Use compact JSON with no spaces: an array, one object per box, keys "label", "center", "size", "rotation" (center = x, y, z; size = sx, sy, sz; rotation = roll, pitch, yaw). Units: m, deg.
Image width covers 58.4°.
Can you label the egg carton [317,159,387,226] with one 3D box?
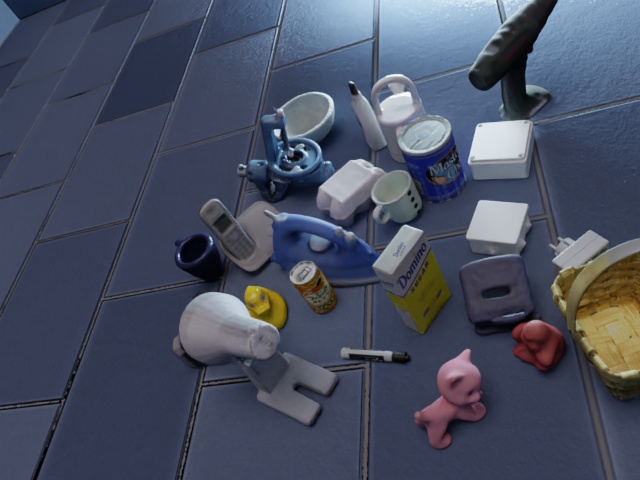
[{"label":"egg carton","center":[0.067,-0.102,1.199],"size":[0.150,0.070,0.107],"rotation":[-43,46,-11]}]

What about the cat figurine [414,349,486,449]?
[{"label":"cat figurine","center":[0.186,0.224,0.823],"size":[0.128,0.118,0.067],"rotation":[-38,45,-7]}]

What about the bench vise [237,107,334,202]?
[{"label":"bench vise","center":[-0.096,-0.177,1.243],"size":[0.207,0.220,0.121],"rotation":[-23,45,9]}]

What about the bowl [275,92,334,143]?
[{"label":"bowl","center":[-0.032,-0.280,1.400],"size":[0.167,0.075,0.167],"rotation":[-15,47,17]}]

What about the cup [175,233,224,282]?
[{"label":"cup","center":[-0.257,0.043,1.230],"size":[0.117,0.095,0.092],"rotation":[22,65,39]}]

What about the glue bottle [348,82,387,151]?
[{"label":"glue bottle","center":[0.096,-0.279,1.262],"size":[0.037,0.174,0.078],"rotation":[-31,45,1]}]

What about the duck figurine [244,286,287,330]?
[{"label":"duck figurine","center":[-0.115,0.119,1.095],"size":[0.077,0.086,0.104],"rotation":[-34,45,-3]}]

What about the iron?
[{"label":"iron","center":[0.010,0.004,1.088],"size":[0.257,0.142,0.119],"rotation":[10,58,34]}]

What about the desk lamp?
[{"label":"desk lamp","center":[-0.104,0.185,0.942],"size":[0.202,0.214,0.118],"rotation":[14,60,36]}]

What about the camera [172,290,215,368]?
[{"label":"camera","center":[-0.211,0.157,1.103],"size":[0.143,0.101,0.136],"rotation":[-18,47,14]}]

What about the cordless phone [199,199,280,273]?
[{"label":"cordless phone","center":[-0.156,-0.036,1.179],"size":[0.093,0.186,0.148],"rotation":[25,67,40]}]

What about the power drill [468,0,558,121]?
[{"label":"power drill","center":[0.397,-0.350,1.138],"size":[0.230,0.209,0.075],"rotation":[-42,46,-10]}]

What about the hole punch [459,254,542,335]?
[{"label":"hole punch","center":[0.283,0.087,0.908],"size":[0.108,0.091,0.101],"rotation":[-15,47,17]}]

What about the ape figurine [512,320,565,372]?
[{"label":"ape figurine","center":[0.318,0.147,0.838],"size":[0.076,0.092,0.077],"rotation":[-19,46,13]}]

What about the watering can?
[{"label":"watering can","center":[0.165,-0.268,1.200],"size":[0.101,0.195,0.172],"rotation":[-29,45,3]}]
